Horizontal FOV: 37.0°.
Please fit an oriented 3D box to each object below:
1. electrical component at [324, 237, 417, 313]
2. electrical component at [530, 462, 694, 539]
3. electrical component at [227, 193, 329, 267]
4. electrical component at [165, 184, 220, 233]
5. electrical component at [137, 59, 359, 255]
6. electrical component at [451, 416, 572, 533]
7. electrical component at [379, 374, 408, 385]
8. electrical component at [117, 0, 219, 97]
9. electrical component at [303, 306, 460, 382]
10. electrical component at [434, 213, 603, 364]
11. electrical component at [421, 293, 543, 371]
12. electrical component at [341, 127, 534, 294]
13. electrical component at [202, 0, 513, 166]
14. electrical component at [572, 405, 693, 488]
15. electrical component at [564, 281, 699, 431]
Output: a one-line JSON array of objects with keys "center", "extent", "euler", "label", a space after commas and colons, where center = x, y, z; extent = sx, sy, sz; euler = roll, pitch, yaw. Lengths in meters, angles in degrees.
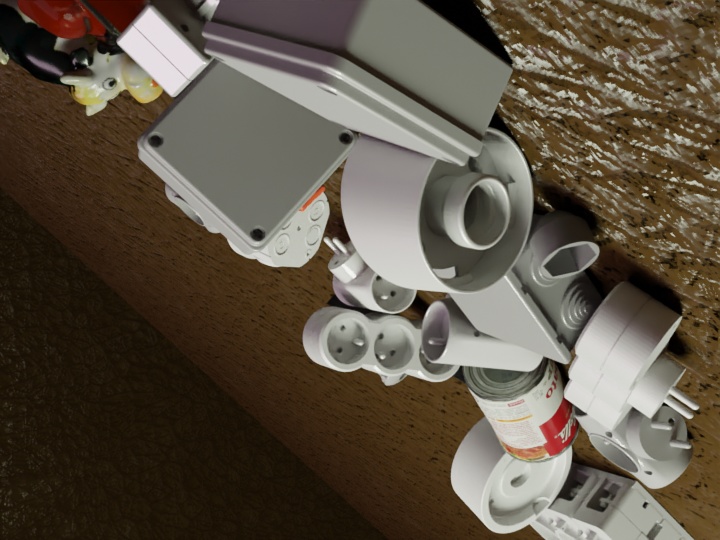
[{"center": [0.000, 0.000, 0.909], "extent": [0.079, 0.043, 0.077], "euler": [46, 164, -20], "label": "electrical component"}, {"center": [0.221, 0.234, 0.995], "extent": [0.089, 0.061, 0.150], "euler": [45, 165, -15], "label": "electrical component"}, {"center": [-0.068, -0.042, 0.891], "extent": [0.051, 0.080, 0.080], "euler": [24, 159, 34], "label": "electrical component"}, {"center": [-0.151, -0.064, 1.102], "extent": [0.077, 0.044, 0.079], "euler": [29, 161, 39], "label": "electrical component"}, {"center": [-0.077, -0.084, 0.732], "extent": [0.109, 0.108, 0.056], "euler": [43, 168, -7], "label": "electrical component"}, {"center": [0.131, 0.174, 0.970], "extent": [0.060, 0.108, 0.108], "euler": [35, 165, 46], "label": "electrical component"}, {"center": [0.026, 0.082, 1.084], "extent": [0.062, 0.048, 0.048], "euler": [44, 167, 16], "label": "electrical component"}, {"center": [-0.091, -0.157, 0.641], "extent": [0.047, 0.083, 0.076], "euler": [45, 127, -14], "label": "electrical component"}, {"center": [0.014, 0.063, 0.943], "extent": [0.138, 0.052, 0.074], "euler": [9, 179, -25], "label": "electrical component"}, {"center": [0.095, 0.004, 0.671], "extent": [0.100, 0.048, 0.099], "euler": [20, 155, 54], "label": "electrical component"}, {"center": [0.083, 0.033, 0.765], "extent": [0.079, 0.077, 0.043], "euler": [-104, 31, -41], "label": "electrical component"}, {"center": [0.045, -0.036, 0.589], "extent": [0.064, 0.099, 0.099], "euler": [13, 150, 48], "label": "electrical component"}, {"center": [-0.002, -0.104, 0.523], "extent": [0.109, 0.056, 0.109], "euler": [22, -178, -44], "label": "electrical component"}, {"center": [0.196, 0.111, 0.735], "extent": [0.077, 0.044, 0.079], "euler": [44, 165, -10], "label": "electrical component"}, {"center": [0.171, 0.064, 0.649], "extent": [0.074, 0.052, 0.138], "euler": [36, 165, 19], "label": "electrical component"}]
